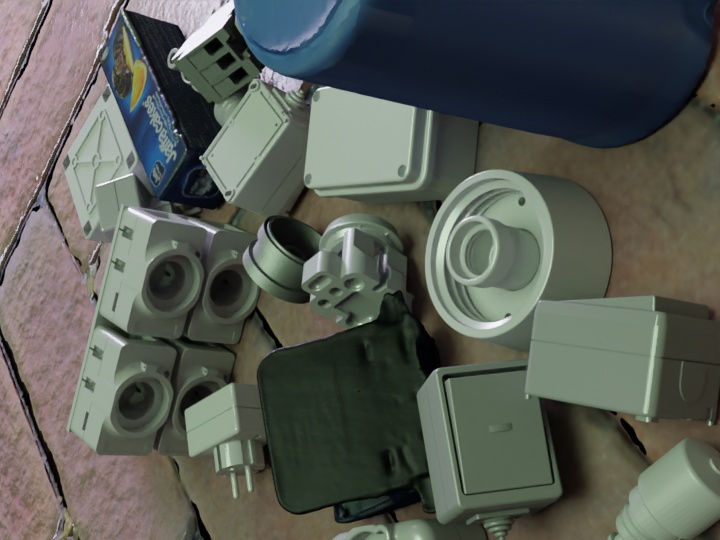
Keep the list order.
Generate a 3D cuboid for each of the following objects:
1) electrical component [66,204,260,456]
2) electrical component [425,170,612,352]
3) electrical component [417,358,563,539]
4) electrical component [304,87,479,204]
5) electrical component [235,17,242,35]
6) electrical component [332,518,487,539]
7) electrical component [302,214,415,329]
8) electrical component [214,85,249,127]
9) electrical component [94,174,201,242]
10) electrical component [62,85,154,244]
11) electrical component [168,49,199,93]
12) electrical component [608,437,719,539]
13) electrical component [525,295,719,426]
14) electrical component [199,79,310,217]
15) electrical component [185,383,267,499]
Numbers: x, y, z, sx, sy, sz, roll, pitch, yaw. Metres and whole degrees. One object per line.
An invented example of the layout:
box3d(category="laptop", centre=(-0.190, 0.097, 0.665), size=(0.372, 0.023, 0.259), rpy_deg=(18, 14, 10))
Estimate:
box3d(category="electrical component", centre=(-0.151, 0.052, 0.854), size=(0.060, 0.105, 0.186), rpy_deg=(23, 100, 48))
box3d(category="electrical component", centre=(0.085, -0.007, 0.632), size=(0.108, 0.060, 0.108), rpy_deg=(-12, 74, 47))
box3d(category="electrical component", centre=(0.074, 0.102, 0.607), size=(0.061, 0.062, 0.096), rpy_deg=(111, 152, -67))
box3d(category="electrical component", centre=(0.019, -0.087, 0.724), size=(0.113, 0.057, 0.078), rpy_deg=(1, 83, 49))
box3d(category="electrical component", centre=(-0.053, -0.198, 0.812), size=(0.051, 0.080, 0.080), rpy_deg=(-49, 50, 38))
box3d(category="electrical component", centre=(0.026, 0.185, 0.664), size=(0.095, 0.059, 0.053), rpy_deg=(-24, 65, 44))
box3d(category="electrical component", centre=(0.000, 0.000, 0.721), size=(0.058, 0.078, 0.057), rpy_deg=(-37, 36, 39))
box3d(category="electrical component", centre=(-0.090, -0.122, 0.870), size=(0.046, 0.040, 0.040), rpy_deg=(49, 119, 36))
box3d(category="electrical component", centre=(-0.176, -0.046, 0.933), size=(0.076, 0.083, 0.047), rpy_deg=(-18, 63, 4))
box3d(category="electrical component", centre=(-0.221, -0.096, 0.999), size=(0.108, 0.056, 0.108), rpy_deg=(-50, 49, 30))
box3d(category="electrical component", centre=(-0.132, -0.171, 0.908), size=(0.048, 0.062, 0.048), rpy_deg=(-12, 74, 47))
box3d(category="electrical component", centre=(0.156, 0.118, 0.543), size=(0.078, 0.040, 0.040), rpy_deg=(-50, 50, 31))
box3d(category="electrical component", centre=(0.134, 0.043, 0.566), size=(0.096, 0.062, 0.061), rpy_deg=(5, 87, 49))
box3d(category="electrical component", centre=(-0.065, -0.095, 0.824), size=(0.096, 0.061, 0.061), rpy_deg=(-52, 48, 18))
box3d(category="electrical component", centre=(-0.093, 0.133, 0.816), size=(0.066, 0.047, 0.076), rpy_deg=(-32, 59, 40))
